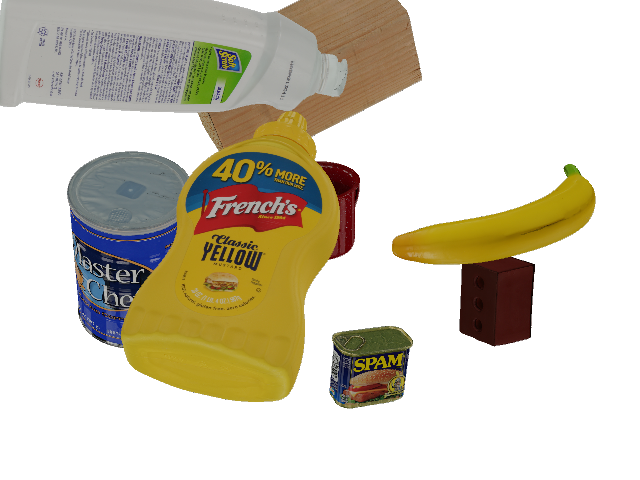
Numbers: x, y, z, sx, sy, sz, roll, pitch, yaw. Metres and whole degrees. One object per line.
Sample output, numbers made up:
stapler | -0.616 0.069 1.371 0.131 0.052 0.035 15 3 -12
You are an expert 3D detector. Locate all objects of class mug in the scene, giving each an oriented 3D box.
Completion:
mug | 0.004 -0.036 1.185 0.093 0.081 0.117 19 36 31

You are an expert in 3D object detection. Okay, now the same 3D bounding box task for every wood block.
wood block | -0.018 -0.162 1.019 0.206 0.090 0.091 -28 -41 -7

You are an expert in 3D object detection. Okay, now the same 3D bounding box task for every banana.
banana | 0.153 -0.013 0.848 0.197 0.037 0.070 -20 22 -27

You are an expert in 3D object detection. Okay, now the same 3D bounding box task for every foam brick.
foam brick | 0.172 0.057 1.046 0.051 0.078 0.053 -11 19 -34

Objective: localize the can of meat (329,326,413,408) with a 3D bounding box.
can of meat | 0.063 0.164 1.375 0.102 0.084 0.057 -5 26 -21

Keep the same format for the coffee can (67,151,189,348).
coffee can | -0.162 0.009 0.923 0.102 0.140 0.103 4 42 -3

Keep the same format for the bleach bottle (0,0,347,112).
bleach bottle | -0.106 -0.133 0.788 0.250 0.068 0.103 7 -42 -14

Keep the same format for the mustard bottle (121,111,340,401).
mustard bottle | -0.040 -0.003 0.623 0.096 0.191 0.058 10 -37 10
